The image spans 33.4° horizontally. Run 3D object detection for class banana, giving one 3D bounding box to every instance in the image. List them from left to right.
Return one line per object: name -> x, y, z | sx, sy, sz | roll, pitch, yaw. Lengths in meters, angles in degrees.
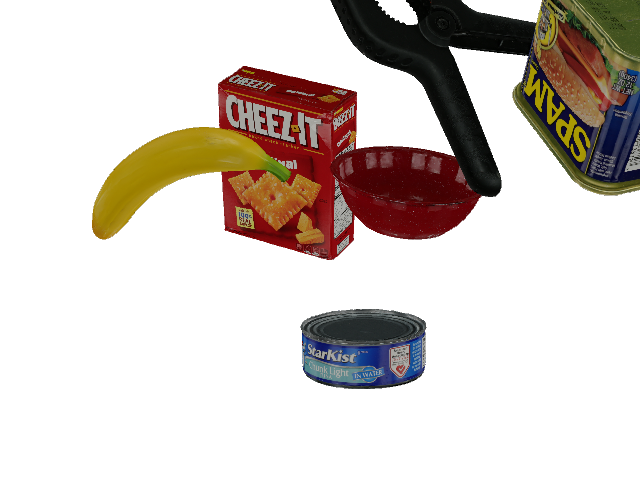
banana -> -0.123, -0.051, 0.866 | 0.198, 0.069, 0.037 | -15, 18, 29

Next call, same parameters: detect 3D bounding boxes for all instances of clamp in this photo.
clamp -> 0.081, -0.137, 0.764 | 0.210, 0.164, 0.036 | 31, -28, -7

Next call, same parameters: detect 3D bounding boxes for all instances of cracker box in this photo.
cracker box -> -0.042, -0.094, 1.338 | 0.164, 0.214, 0.072 | 17, 36, 24

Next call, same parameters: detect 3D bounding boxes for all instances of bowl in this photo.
bowl -> 0.088, -0.044, 1.078 | 0.162, 0.055, 0.162 | 4, 24, -2

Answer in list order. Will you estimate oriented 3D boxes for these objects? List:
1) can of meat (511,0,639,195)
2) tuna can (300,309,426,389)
can of meat -> 0.151, -0.089, 0.566 | 0.057, 0.084, 0.102 | -12, 48, -16
tuna can -> 0.029, 0.073, 0.730 | 0.086, 0.034, 0.086 | -1, 11, 0
